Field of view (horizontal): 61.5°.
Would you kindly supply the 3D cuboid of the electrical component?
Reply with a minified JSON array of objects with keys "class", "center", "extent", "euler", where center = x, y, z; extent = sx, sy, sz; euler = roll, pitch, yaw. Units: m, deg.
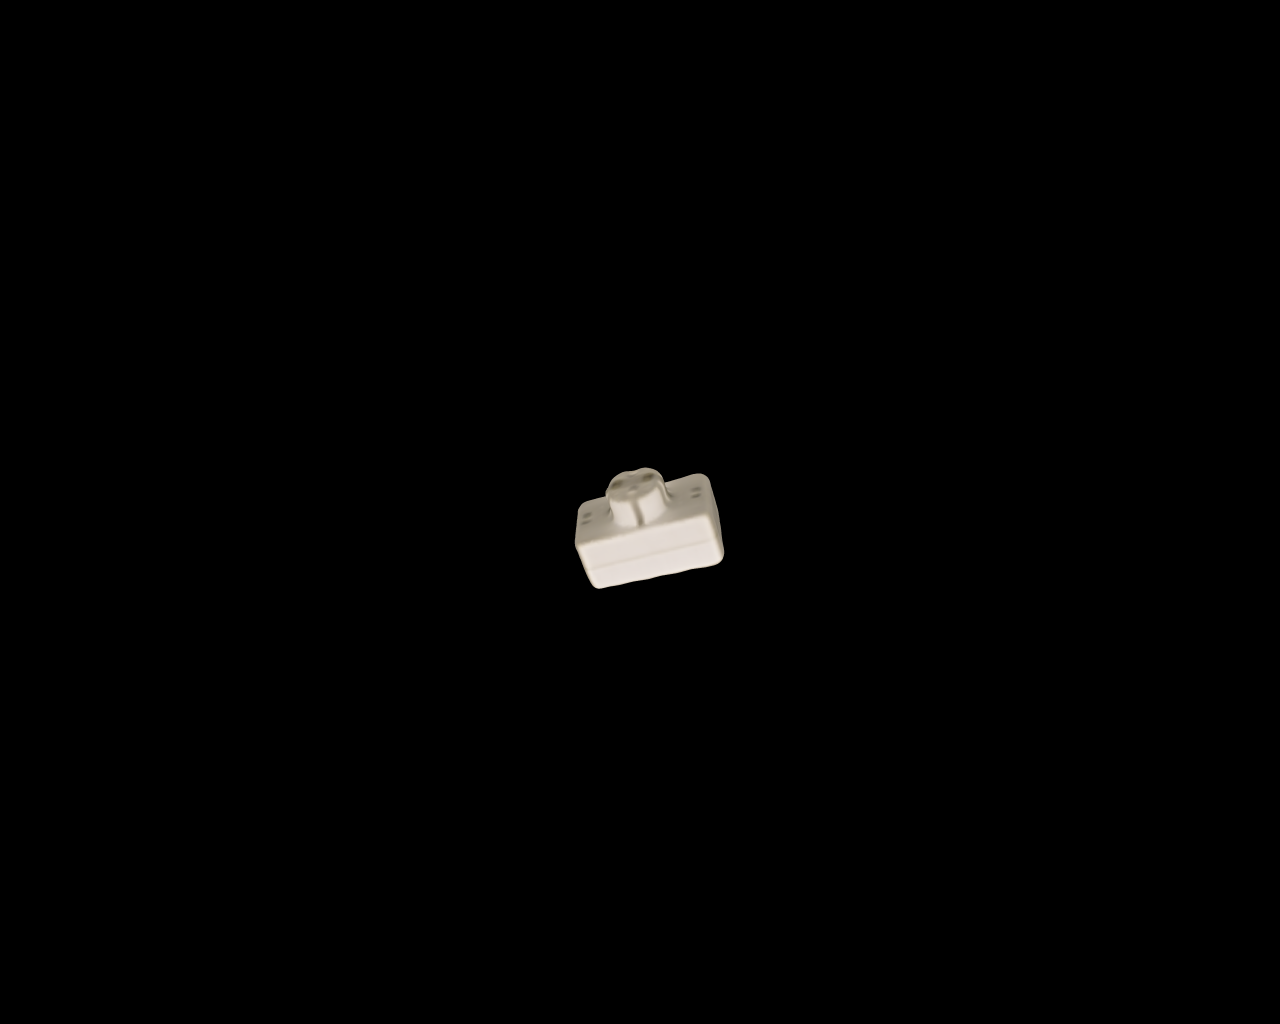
[{"class":"electrical component","center":[0.001,-0.003,0.650],"extent":[0.083,0.075,0.047],"euler":[-14,32,9]}]
